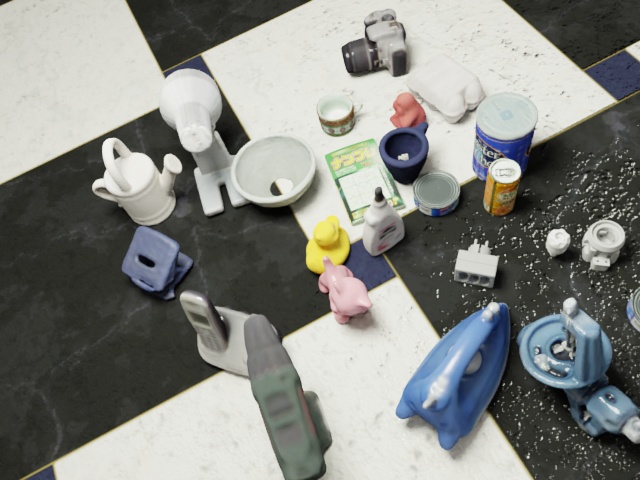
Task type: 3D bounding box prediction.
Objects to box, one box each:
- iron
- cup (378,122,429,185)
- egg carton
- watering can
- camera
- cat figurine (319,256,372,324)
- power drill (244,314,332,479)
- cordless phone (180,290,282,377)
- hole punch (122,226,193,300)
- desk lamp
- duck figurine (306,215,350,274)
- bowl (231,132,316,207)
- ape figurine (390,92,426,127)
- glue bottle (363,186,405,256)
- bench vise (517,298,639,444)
[{"bbox_3d":[0.218,0.171,0.853,0.118,0.142,0.259,29,70,24],"label":"iron"},{"bbox_3d":[0.167,-0.159,1.078,0.091,0.095,0.118,32,71,25],"label":"cup"},{"bbox_3d":[0.254,-0.309,1.162,0.107,0.069,0.150,-38,61,-11],"label":"egg carton"},{"bbox_3d":[-0.352,-0.122,1.097,0.173,0.194,0.100,-31,60,-7],"label":"watering can"},{"bbox_3d":[0.113,-0.426,1.237,0.136,0.101,0.143,-15,59,2],"label":"camera"},{"bbox_3d":[0.038,0.081,0.953,0.067,0.118,0.127,-28,59,-5],"label":"cat figurine"},{"bbox_3d":[-0.045,0.240,0.825,0.075,0.209,0.229,-22,59,-2],"label":"power drill"},{"bbox_3d":[-0.142,0.145,0.911,0.147,0.185,0.094,11,63,16],"label":"cordless phone"},{"bbox_3d":[-0.305,0.042,1.055,0.108,0.091,0.101,23,68,22],"label":"hole punch"},{"bbox_3d":[-0.221,-0.191,1.101,0.118,0.214,0.203,-20,59,-1],"label":"desk lamp"},{"bbox_3d":[0.009,0.004,1.021,0.077,0.086,0.105,19,66,20],"label":"duck figurine"},{"bbox_3d":[-0.085,-0.124,1.118,0.167,0.075,0.167,-5,60,8],"label":"bowl"},{"bbox_3d":[0.171,-0.258,1.135,0.076,0.092,0.078,5,62,14],"label":"ape figurine"},{"bbox_3d":[0.104,-0.038,0.975,0.078,0.173,0.037,-36,60,-10],"label":"glue bottle"},{"bbox_3d":[0.371,0.166,0.781,0.206,0.220,0.122,34,72,26],"label":"bench vise"}]
